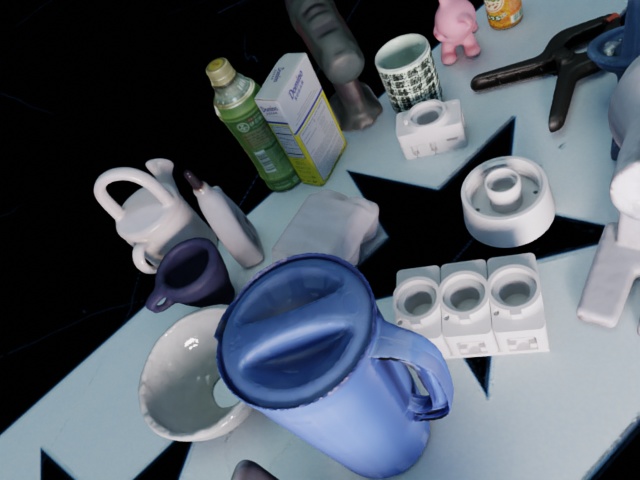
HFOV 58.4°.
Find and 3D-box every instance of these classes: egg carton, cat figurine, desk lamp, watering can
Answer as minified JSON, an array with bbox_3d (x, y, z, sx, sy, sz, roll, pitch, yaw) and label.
[{"bbox_3d":[0.007,0.003,0.743,0.107,0.070,0.150,16,64,35],"label":"egg carton"},{"bbox_3d":[0.205,-0.341,0.878,0.067,0.118,0.128,-13,50,18],"label":"cat figurine"},{"bbox_3d":[0.314,-0.045,0.525,0.117,0.214,0.203,13,62,34],"label":"desk lamp"},{"bbox_3d":[-0.239,-0.039,0.815,0.101,0.195,0.172,-28,47,5],"label":"watering can"}]

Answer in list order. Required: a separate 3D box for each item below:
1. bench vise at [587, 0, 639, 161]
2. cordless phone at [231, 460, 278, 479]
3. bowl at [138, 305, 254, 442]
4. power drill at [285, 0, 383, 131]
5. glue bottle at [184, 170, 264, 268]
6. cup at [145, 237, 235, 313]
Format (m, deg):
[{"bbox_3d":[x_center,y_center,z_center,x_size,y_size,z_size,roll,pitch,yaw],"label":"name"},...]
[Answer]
[{"bbox_3d":[0.365,-0.206,0.621,0.121,0.220,0.207,-12,50,18],"label":"bench vise"},{"bbox_3d":[-0.048,0.270,0.483,0.094,0.186,0.147,-4,53,25],"label":"cordless phone"},{"bbox_3d":[-0.125,0.165,0.679,0.167,0.075,0.167,-14,50,17],"label":"bowl"},{"bbox_3d":[0.018,-0.277,0.861,0.075,0.209,0.229,-29,47,4],"label":"power drill"},{"bbox_3d":[-0.133,-0.036,0.774,0.037,0.174,0.078,-26,47,6],"label":"glue bottle"},{"bbox_3d":[-0.165,0.067,0.763,0.118,0.095,0.091,-45,48,-11],"label":"cup"}]
